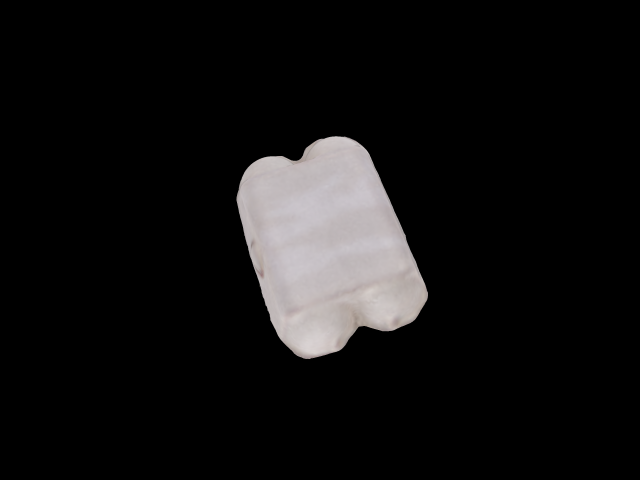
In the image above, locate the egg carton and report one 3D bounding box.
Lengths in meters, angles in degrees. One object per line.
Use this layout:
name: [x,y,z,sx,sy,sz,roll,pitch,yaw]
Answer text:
egg carton: [0.004,0.001,0.400,0.107,0.069,0.150,-19,70,-7]
